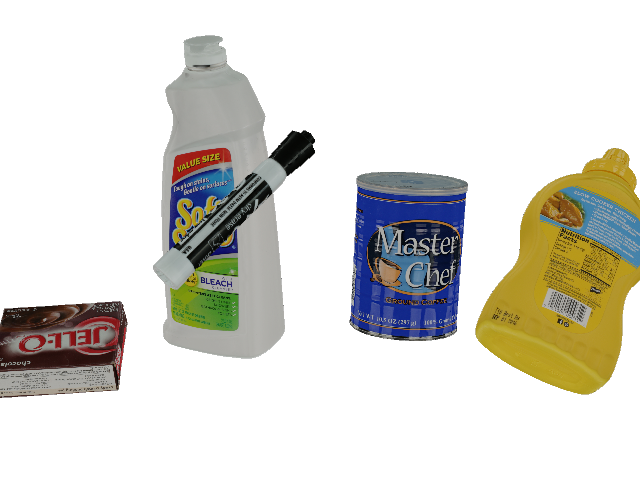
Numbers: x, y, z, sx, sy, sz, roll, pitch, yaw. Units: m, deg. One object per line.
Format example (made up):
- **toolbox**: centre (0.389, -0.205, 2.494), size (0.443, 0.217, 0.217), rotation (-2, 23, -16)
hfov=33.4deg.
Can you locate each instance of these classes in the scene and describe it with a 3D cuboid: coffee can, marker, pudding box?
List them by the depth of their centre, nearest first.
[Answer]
- **marker**: centre (-0.046, -0.020, 0.606), size (0.121, 0.020, 0.020), rotation (-46, 18, -18)
- **pudding box**: centre (-0.236, 0.098, 0.966), size (0.113, 0.039, 0.090), rotation (-5, 33, -2)
- **coffee can**: centre (0.081, 0.012, 0.996), size (0.103, 0.140, 0.103), rotation (2, 11, -1)

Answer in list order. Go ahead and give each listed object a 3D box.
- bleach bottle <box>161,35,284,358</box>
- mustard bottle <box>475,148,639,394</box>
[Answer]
- **bleach bottle**: centre (-0.085, -0.034, 0.836), size (0.103, 0.251, 0.068), rotation (8, 27, 26)
- **mustard bottle**: centre (0.188, 0.009, 0.774), size (0.096, 0.191, 0.058), rotation (26, -27, 4)
